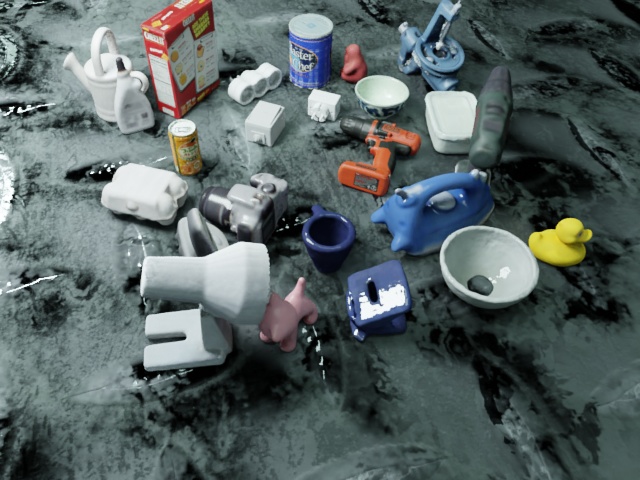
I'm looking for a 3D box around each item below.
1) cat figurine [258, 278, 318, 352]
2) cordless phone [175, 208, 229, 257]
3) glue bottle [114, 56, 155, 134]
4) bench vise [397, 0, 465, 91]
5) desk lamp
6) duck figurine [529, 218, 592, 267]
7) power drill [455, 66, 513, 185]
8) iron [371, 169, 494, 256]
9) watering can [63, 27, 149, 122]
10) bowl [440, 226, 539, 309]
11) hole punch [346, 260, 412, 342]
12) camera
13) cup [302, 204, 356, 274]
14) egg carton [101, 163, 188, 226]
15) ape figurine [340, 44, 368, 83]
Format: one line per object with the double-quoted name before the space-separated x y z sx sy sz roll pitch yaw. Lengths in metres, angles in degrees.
"cat figurine" -0.055 0.114 0.895 0.067 0.118 0.128 24 52 17
"cordless phone" -0.192 -0.005 0.945 0.094 0.185 0.147 -17 52 -16
"glue bottle" -0.400 -0.305 1.200 0.078 0.173 0.037 -20 53 -19
"bench vise" 0.254 -0.470 1.343 0.207 0.220 0.122 32 55 23
"desk lamp" -0.172 0.096 0.842 0.203 0.214 0.118 -6 50 -8
"duck figurine" 0.441 -0.005 1.043 0.104 0.086 0.077 9 50 5
"power drill" 0.320 -0.196 1.120 0.075 0.208 0.230 13 50 8
"iron" 0.230 -0.073 1.054 0.259 0.141 0.118 -19 53 -18
"watering can" -0.459 -0.359 1.229 0.173 0.194 0.100 -7 50 -9
"bowl" 0.284 0.059 0.988 0.167 0.075 0.167 2 49 -2
"hole punch" 0.093 0.097 0.935 0.101 0.091 0.108 -5 50 -7
"camera" -0.144 -0.070 1.059 0.136 0.101 0.143 19 51 13
"cup" 0.009 0.004 1.008 0.092 0.095 0.117 -15 52 -15
"egg carton" -0.331 -0.086 1.084 0.150 0.069 0.107 12 50 8
"ape figurine" 0.079 -0.432 1.386 0.076 0.092 0.078 25 53 18
